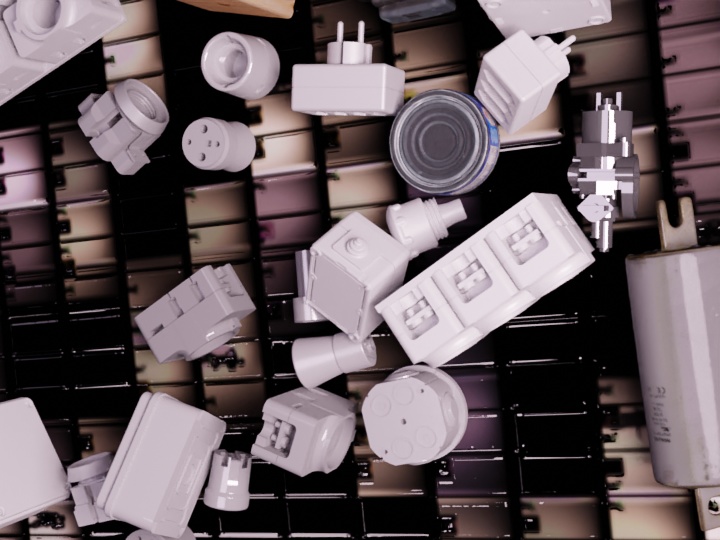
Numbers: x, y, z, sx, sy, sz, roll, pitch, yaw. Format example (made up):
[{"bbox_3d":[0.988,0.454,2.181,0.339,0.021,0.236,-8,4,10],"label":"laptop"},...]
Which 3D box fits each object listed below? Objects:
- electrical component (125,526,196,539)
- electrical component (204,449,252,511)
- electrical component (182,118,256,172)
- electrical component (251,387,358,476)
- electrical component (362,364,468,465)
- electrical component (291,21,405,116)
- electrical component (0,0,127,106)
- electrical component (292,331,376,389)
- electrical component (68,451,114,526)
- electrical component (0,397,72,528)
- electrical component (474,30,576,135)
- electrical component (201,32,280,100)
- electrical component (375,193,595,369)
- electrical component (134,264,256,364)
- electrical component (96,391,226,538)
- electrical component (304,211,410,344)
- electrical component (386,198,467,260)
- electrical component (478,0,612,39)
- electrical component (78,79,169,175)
[{"bbox_3d":[-0.181,0.257,0.981,0.055,0.047,0.055,1,93,22],"label":"electrical component"},{"bbox_3d":[-0.116,0.186,0.955,0.040,0.040,0.046,9,91,21],"label":"electrical component"},{"bbox_3d":[-0.122,-0.108,0.933,0.045,0.055,0.045,1,93,22],"label":"electrical component"},{"bbox_3d":[-0.041,0.133,0.894,0.056,0.089,0.050,20,100,20],"label":"electrical component"},{"bbox_3d":[0.044,0.120,0.880,0.080,0.051,0.080,1,93,22],"label":"electrical component"},{"bbox_3d":[-0.009,-0.167,0.889,0.083,0.047,0.075,4,94,22],"label":"electrical component"},{"bbox_3d":[-0.325,-0.238,1.006,0.186,0.060,0.105,-27,83,21],"label":"electrical component"},{"bbox_3d":[-0.019,0.071,0.910,0.065,0.044,0.044,-17,86,17],"label":"electrical component"},{"bbox_3d":[-0.244,0.203,1.005,0.066,0.048,0.055,-16,94,22],"label":"electrical component"},{"bbox_3d":[-0.342,0.185,1.009,0.056,0.109,0.108,-31,81,23],"label":"electrical component"},{"bbox_3d":[0.134,-0.154,0.827,0.077,0.065,0.047,-36,78,-10],"label":"electrical component"},{"bbox_3d":[-0.104,-0.177,0.927,0.055,0.047,0.055,1,93,22],"label":"electrical component"},{"bbox_3d":[0.100,0.010,0.831,0.150,0.089,0.061,-37,79,20],"label":"electrical component"},{"bbox_3d":[-0.144,0.043,0.953,0.089,0.050,0.055,-35,80,20],"label":"electrical component"},{"bbox_3d":[-0.173,0.170,0.940,0.057,0.078,0.113,18,77,18],"label":"electrical component"},{"bbox_3d":[0.000,0.000,0.867,0.062,0.061,0.096,37,147,19],"label":"electrical component"},{"bbox_3d":[0.055,-0.039,0.873,0.062,0.048,0.048,-21,85,4],"label":"electrical component"},{"bbox_3d":[0.137,-0.213,0.801,0.100,0.100,0.048,-7,78,22],"label":"electrical component"},{"bbox_3d":[-0.210,-0.134,0.967,0.057,0.058,0.078,-37,79,22],"label":"electrical component"}]
